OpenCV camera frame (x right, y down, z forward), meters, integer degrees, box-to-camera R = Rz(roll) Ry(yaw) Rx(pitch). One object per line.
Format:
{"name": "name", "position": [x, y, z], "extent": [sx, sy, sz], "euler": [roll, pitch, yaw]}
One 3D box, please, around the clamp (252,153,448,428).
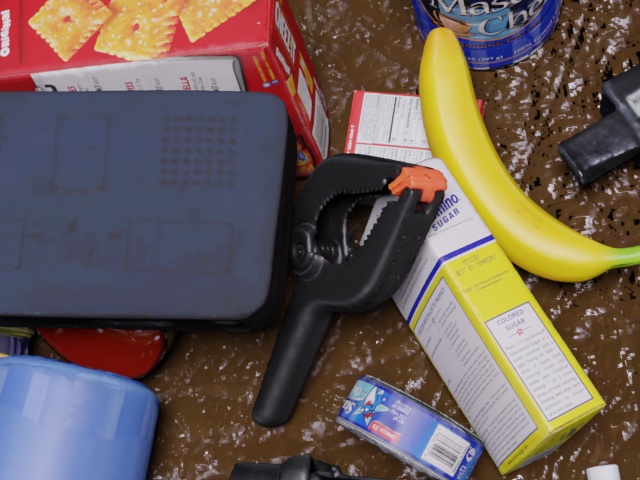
{"name": "clamp", "position": [-0.004, 0.001, 0.650], "extent": [0.210, 0.036, 0.164], "euler": [-44, 57, 43]}

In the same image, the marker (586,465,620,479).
{"name": "marker", "position": [0.173, 0.191, 0.613], "extent": [0.020, 0.020, 0.121], "euler": [-10, 72, 10]}

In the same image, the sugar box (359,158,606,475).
{"name": "sugar box", "position": [0.090, 0.045, 0.636], "extent": [0.048, 0.093, 0.176], "euler": [-21, 68, -19]}

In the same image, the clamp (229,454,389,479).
{"name": "clamp", "position": [-0.008, 0.142, 0.604], "extent": [0.172, 0.120, 0.039], "euler": [-15, 55, 49]}

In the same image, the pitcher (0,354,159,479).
{"name": "pitcher", "position": [-0.164, 0.200, 0.642], "extent": [0.145, 0.149, 0.243], "euler": [4, 73, 29]}

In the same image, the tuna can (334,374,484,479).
{"name": "tuna can", "position": [0.053, 0.114, 0.630], "extent": [0.086, 0.086, 0.033], "euler": [27, 80, 19]}

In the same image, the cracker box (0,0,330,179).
{"name": "cracker box", "position": [-0.113, -0.097, 0.691], "extent": [0.214, 0.164, 0.072], "euler": [-4, 66, 13]}

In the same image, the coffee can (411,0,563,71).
{"name": "coffee can", "position": [0.101, -0.184, 0.678], "extent": [0.103, 0.140, 0.103], "euler": [-4, 73, 12]}

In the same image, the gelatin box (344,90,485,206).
{"name": "gelatin box", "position": [0.061, -0.058, 0.709], "extent": [0.089, 0.030, 0.073], "euler": [6, 76, 12]}

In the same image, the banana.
{"name": "banana", "position": [0.112, -0.042, 0.660], "extent": [0.069, 0.037, 0.198], "euler": [-39, 76, 2]}

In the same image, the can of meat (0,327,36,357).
{"name": "can of meat", "position": [-0.247, 0.096, 0.708], "extent": [0.102, 0.058, 0.084], "euler": [10, 76, -22]}
